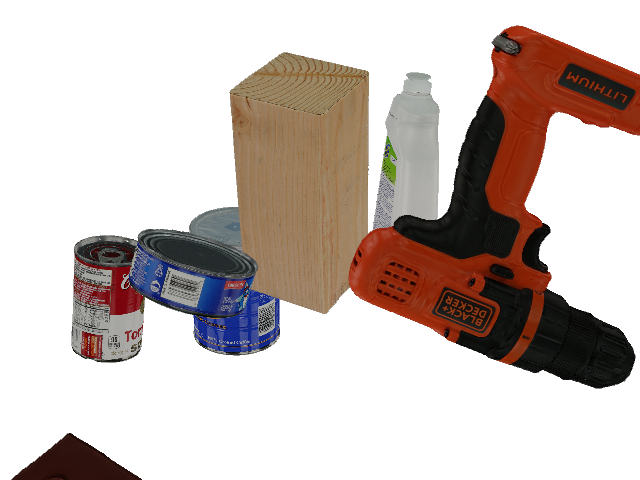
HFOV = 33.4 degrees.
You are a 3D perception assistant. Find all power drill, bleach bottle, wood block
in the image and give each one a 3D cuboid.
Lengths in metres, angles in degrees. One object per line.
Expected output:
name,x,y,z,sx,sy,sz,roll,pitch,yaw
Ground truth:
power drill,0.131,-0.016,0.622,0.184,0.188,0.057,21,13,-10
bleach bottle,0.102,-0.064,1.222,0.068,0.251,0.103,-3,23,-16
wood block,-0.015,-0.050,0.956,0.091,0.206,0.090,17,39,25

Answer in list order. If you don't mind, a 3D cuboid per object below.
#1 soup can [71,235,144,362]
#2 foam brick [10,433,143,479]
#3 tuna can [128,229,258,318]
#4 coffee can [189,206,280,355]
soup can,-0.198,0.055,0.999,0.068,0.102,0.068,6,21,-3
foam brick,-0.094,0.130,0.449,0.078,0.051,0.052,24,45,30
tuna can,-0.089,0.022,0.740,0.086,0.034,0.086,16,13,-4
coffee can,-0.097,0.045,1.224,0.103,0.140,0.103,1,26,-1
